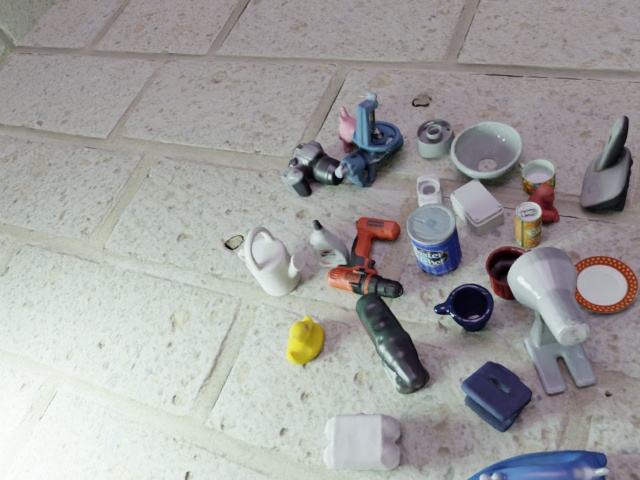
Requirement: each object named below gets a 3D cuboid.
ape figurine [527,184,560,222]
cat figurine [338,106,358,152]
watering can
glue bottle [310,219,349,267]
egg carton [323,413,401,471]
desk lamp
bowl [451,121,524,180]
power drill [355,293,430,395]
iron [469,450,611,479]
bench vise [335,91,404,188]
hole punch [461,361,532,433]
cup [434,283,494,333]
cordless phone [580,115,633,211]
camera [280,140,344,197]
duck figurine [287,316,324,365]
[{"bbox_3d":[0.491,-0.087,1.255,0.076,0.092,0.078,15,64,27],"label":"ape figurine"},{"bbox_3d":[0.077,-0.302,1.531,0.067,0.118,0.127,-17,53,8],"label":"cat figurine"},{"bbox_3d":[-0.113,0.041,1.320,0.172,0.194,0.101,-9,55,14],"label":"watering can"},{"bbox_3d":[0.012,0.005,1.313,0.078,0.173,0.037,-9,55,14],"label":"glue bottle"},{"bbox_3d":[0.080,0.387,1.096,0.150,0.070,0.107,-7,56,15],"label":"egg carton"},{"bbox_3d":[0.430,0.145,1.044,0.118,0.214,0.203,-18,53,8],"label":"desk lamp"},{"bbox_3d":[0.401,-0.202,1.376,0.167,0.075,0.167,-9,55,14],"label":"bowl"},{"bbox_3d":[0.149,0.216,1.100,0.075,0.209,0.229,-31,53,-2],"label":"power drill"},{"bbox_3d":[0.349,0.401,0.946,0.257,0.142,0.118,-9,55,14],"label":"iron"},{"bbox_3d":[0.120,-0.243,1.412,0.121,0.220,0.207,17,65,28],"label":"bench vise"},{"bbox_3d":[0.327,0.282,1.066,0.101,0.091,0.108,-45,55,-13],"label":"hole punch"},{"bbox_3d":[0.295,0.150,1.164,0.117,0.095,0.091,-10,55,13],"label":"cup"},{"bbox_3d":[0.608,-0.159,1.204,0.094,0.185,0.148,7,60,24],"label":"cordless phone"},{"bbox_3d":[-0.013,-0.186,1.496,0.136,0.101,0.143,27,70,32],"label":"camera"},{"bbox_3d":[-0.041,0.214,1.246,0.077,0.086,0.105,23,67,31],"label":"duck figurine"}]
